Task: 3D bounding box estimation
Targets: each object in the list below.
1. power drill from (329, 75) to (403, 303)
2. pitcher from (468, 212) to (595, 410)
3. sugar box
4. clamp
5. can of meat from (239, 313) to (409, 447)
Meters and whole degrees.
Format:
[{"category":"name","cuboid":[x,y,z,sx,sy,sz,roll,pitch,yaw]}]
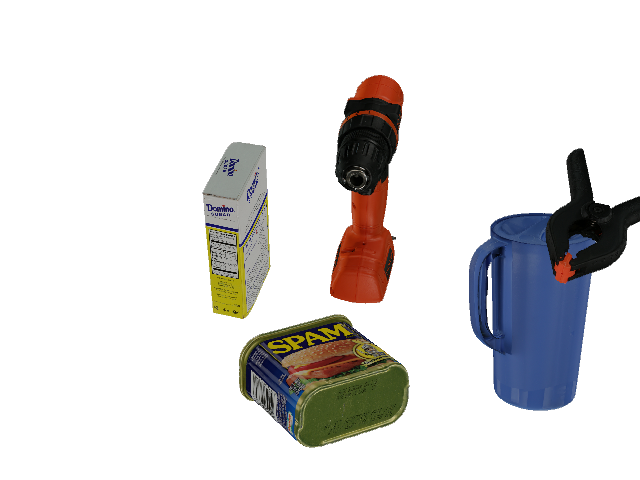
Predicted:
[{"category":"power drill","cuboid":[0.042,-0.038,0.980,0.057,0.188,0.184,9,32,8]},{"category":"pitcher","cuboid":[0.274,0.094,1.383,0.149,0.243,0.144,5,19,16]},{"category":"sugar box","cuboid":[-0.088,-0.009,1.144,0.048,0.176,0.093,9,43,13]},{"category":"clamp","cuboid":[0.273,-0.028,1.085,0.120,0.039,0.171,29,54,32]},{"category":"can of meat","cuboid":[0.003,0.104,0.794,0.101,0.057,0.084,-12,27,-30]}]
